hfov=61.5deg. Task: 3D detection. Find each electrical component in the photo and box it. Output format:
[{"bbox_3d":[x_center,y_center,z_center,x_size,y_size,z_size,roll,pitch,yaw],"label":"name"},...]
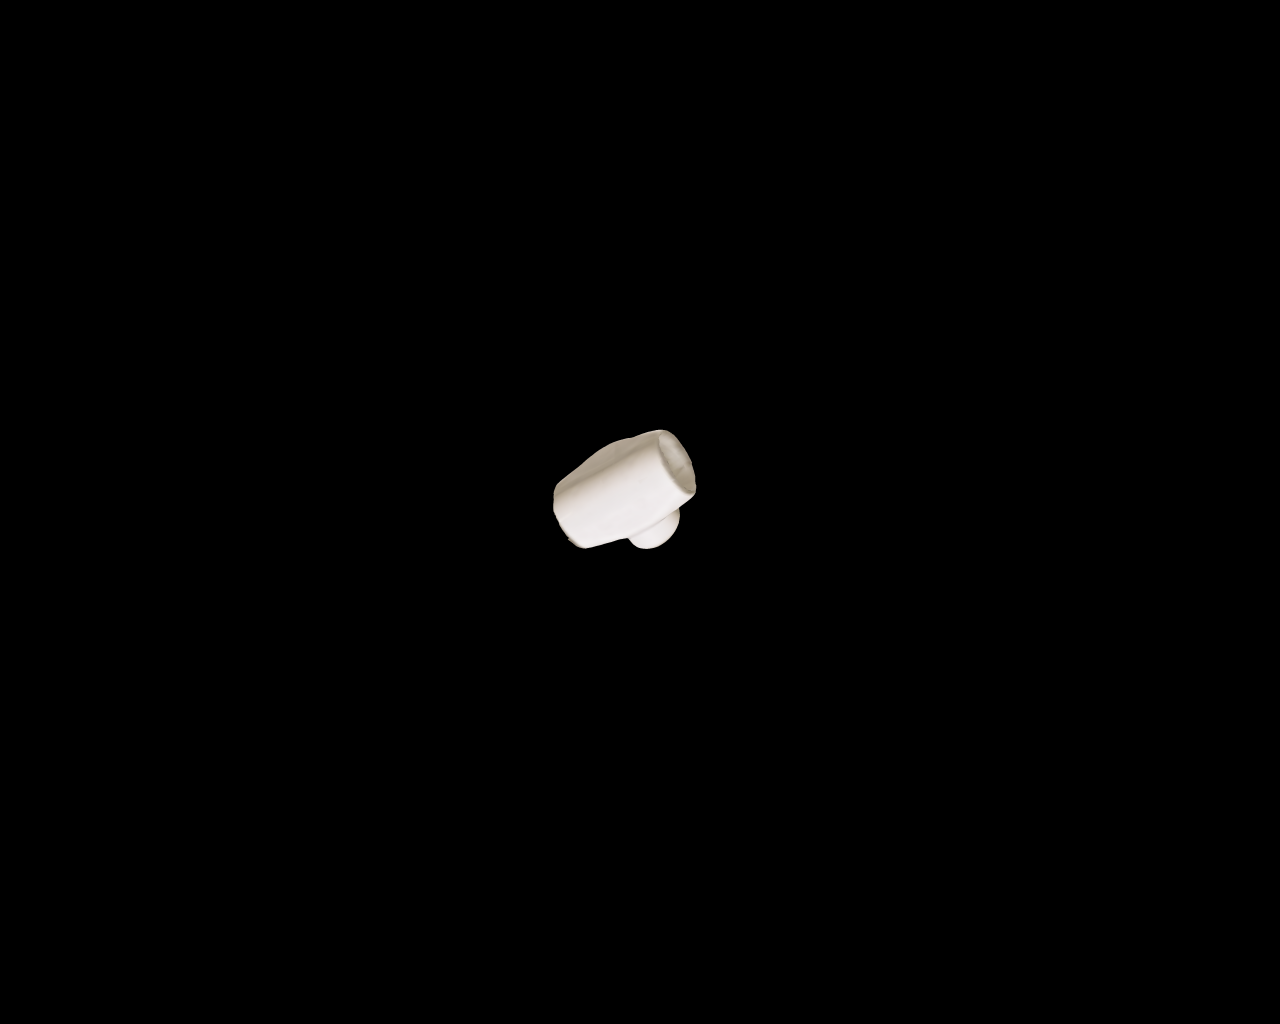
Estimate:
[{"bbox_3d":[0.001,-0.003,0.650,0.077,0.044,0.079,-27,-53,22],"label":"electrical component"}]
